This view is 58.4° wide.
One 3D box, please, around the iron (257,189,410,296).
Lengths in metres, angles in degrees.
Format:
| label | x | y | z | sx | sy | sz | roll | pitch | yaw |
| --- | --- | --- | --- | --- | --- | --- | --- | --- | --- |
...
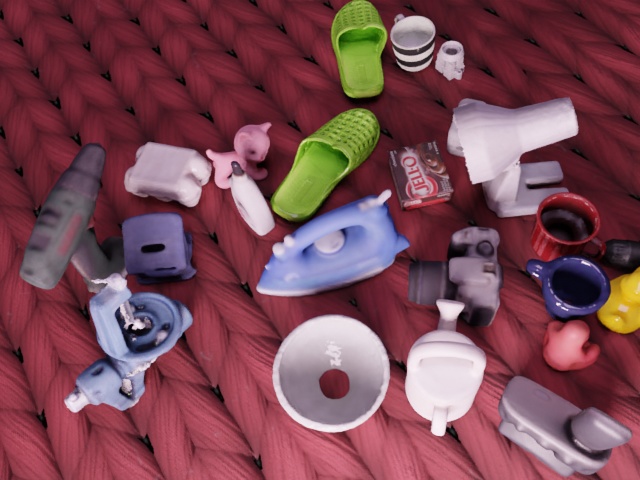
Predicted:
| label | x | y | z | sx | sy | sz | roll | pitch | yaw |
| --- | --- | --- | --- | --- | --- | --- | --- | --- | --- |
| iron | 0.008 | 0.003 | 0.902 | 0.258 | 0.141 | 0.118 | -23 | 61 | -6 |

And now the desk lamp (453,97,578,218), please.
| label | x | y | z | sx | sy | sz | roll | pitch | yaw |
| --- | --- | --- | --- | --- | --- | --- | --- | --- | --- |
| desk lamp | 0.306 | -0.134 | 0.902 | 0.203 | 0.214 | 0.118 | -6 | 60 | 4 |

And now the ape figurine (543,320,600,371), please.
| label | x | y | z | sx | sy | sz | roll | pitch | yaw |
| --- | --- | --- | --- | --- | --- | --- | --- | --- | --- |
| ape figurine | 0.356 | 0.143 | 0.811 | 0.076 | 0.092 | 0.077 | -29 | 61 | -9 |

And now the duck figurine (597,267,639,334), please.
| label | x | y | z | sx | sy | sz | roll | pitch | yaw |
| --- | --- | --- | --- | --- | --- | --- | --- | --- | --- |
| duck figurine | 0.455 | 0.081 | 0.837 | 0.077 | 0.086 | 0.105 | 33 | 70 | 22 |

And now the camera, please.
| label | x | y | z | sx | sy | sz | roll | pitch | yaw |
| --- | --- | --- | --- | --- | --- | --- | --- | --- | --- |
| camera | 0.204 | 0.049 | 0.877 | 0.136 | 0.101 | 0.143 | 2 | 61 | 8 |

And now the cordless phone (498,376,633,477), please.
| label | x | y | z | sx | sy | sz | roll | pitch | yaw |
| --- | --- | --- | --- | --- | --- | --- | --- | --- | --- |
| cordless phone | 0.306 | 0.220 | 0.720 | 0.147 | 0.185 | 0.094 | 28 | 68 | 21 |

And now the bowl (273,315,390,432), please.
| label | x | y | z | sx | sy | sz | roll | pitch | yaw |
| --- | --- | --- | --- | --- | --- | --- | --- | --- | --- |
| bowl | 0.019 | 0.198 | 0.831 | 0.167 | 0.075 | 0.167 | -3 | 61 | 5 |

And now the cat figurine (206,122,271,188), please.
| label | x | y | z | sx | sy | sz | roll | pitch | yaw |
| --- | --- | --- | --- | --- | --- | --- | --- | --- | --- |
| cat figurine | -0.140 | -0.161 | 1.025 | 0.128 | 0.118 | 0.067 | -15 | 60 | -2 |

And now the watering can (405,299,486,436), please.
| label | x | y | z | sx | sy | sz | roll | pitch | yaw |
| --- | --- | --- | --- | --- | --- | --- | --- | --- | --- |
| watering can | 0.164 | 0.164 | 0.763 | 0.101 | 0.194 | 0.172 | -13 | 60 | 0 |

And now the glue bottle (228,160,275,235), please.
| label | x | y | z | sx | sy | sz | roll | pitch | yaw |
| --- | --- | --- | --- | --- | --- | --- | --- | --- | --- |
| glue bottle | -0.121 | -0.077 | 0.944 | 0.037 | 0.173 | 0.078 | -40 | 64 | -15 |

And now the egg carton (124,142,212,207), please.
| label | x | y | z | sx | sy | sz | roll | pitch | yaw |
| --- | --- | --- | --- | --- | --- | --- | --- | --- | --- |
| egg carton | -0.276 | -0.120 | 1.047 | 0.150 | 0.069 | 0.107 | 11 | 63 | 13 |

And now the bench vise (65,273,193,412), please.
| label | x | y | z | sx | sy | sz | roll | pitch | yaw |
| --- | --- | --- | --- | --- | --- | --- | --- | --- | --- |
| bench vise | -0.278 | 0.148 | 0.810 | 0.121 | 0.220 | 0.207 | 14 | 64 | 14 |

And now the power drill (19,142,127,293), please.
| label | x | y | z | sx | sy | sz | roll | pitch | yaw |
| --- | --- | --- | --- | --- | --- | --- | --- | --- | --- |
| power drill | -0.374 | -0.012 | 0.918 | 0.075 | 0.209 | 0.230 | 14 | 64 | 15 |

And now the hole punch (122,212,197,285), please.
| label | x | y | z | sx | sy | sz | roll | pitch | yaw |
| --- | --- | --- | --- | --- | --- | --- | --- | --- | --- |
| hole punch | -0.270 | 0.014 | 0.959 | 0.108 | 0.091 | 0.101 | -7 | 60 | 3 |

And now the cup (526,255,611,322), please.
| label | x | y | z | sx | sy | sz | roll | pitch | yaw |
| --- | --- | --- | --- | --- | --- | --- | --- | --- | --- |
| cup | 0.354 | 0.076 | 0.847 | 0.117 | 0.095 | 0.092 | 28 | 68 | 20 |
